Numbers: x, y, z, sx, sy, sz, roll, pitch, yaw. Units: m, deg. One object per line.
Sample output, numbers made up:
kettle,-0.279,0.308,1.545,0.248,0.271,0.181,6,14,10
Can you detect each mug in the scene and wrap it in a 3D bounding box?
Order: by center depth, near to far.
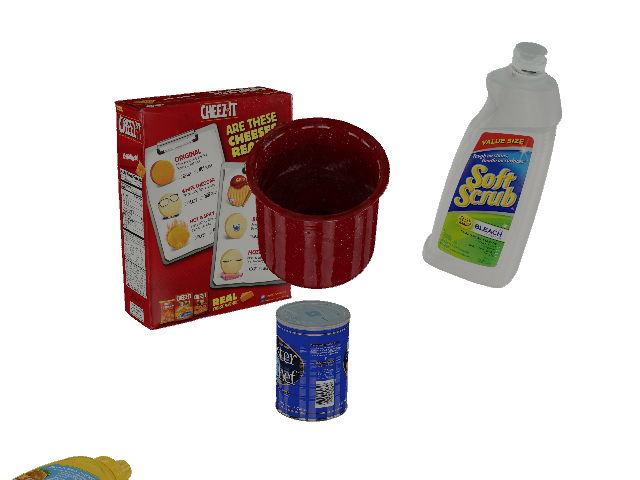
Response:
mug,-0.007,-0.030,0.721,0.093,0.117,0.081,-19,-37,-16

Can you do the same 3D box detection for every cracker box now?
cracker box,-0.112,-0.036,1.042,0.163,0.214,0.072,-11,20,-34

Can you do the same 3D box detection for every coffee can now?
coffee can,-0.011,0.166,1.482,0.103,0.140,0.103,1,16,0

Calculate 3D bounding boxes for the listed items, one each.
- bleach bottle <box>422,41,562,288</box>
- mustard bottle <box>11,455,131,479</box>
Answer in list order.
bleach bottle,0.171,-0.076,1.042,0.103,0.251,0.068,21,38,18
mustard bottle,-0.218,0.218,0.853,0.096,0.058,0.191,7,15,28
